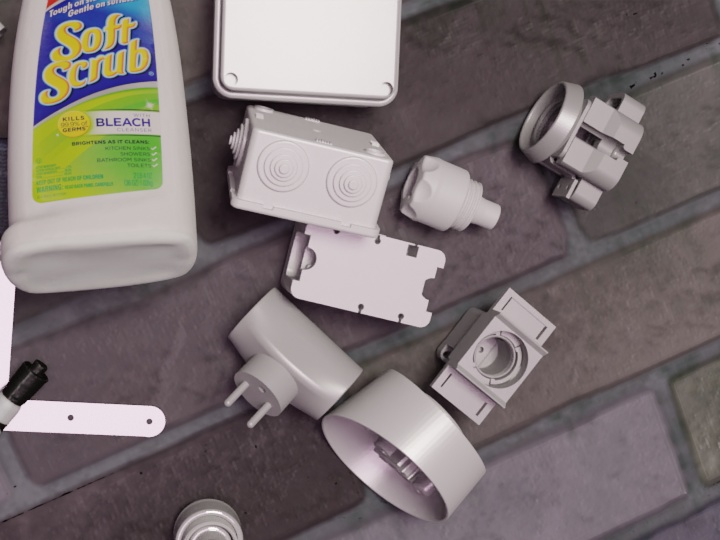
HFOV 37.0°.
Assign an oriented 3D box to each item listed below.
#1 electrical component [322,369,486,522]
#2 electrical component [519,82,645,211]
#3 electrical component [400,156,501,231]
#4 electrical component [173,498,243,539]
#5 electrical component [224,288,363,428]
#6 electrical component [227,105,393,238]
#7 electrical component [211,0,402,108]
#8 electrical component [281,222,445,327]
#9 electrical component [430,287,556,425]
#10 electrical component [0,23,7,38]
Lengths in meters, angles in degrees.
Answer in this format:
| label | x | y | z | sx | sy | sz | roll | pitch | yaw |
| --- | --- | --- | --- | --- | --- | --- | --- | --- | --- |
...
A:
| label | x | y | z | sx | sy | sz | roll | pitch | yaw |
| --- | --- | --- | --- | --- | --- | --- | --- | --- | --- |
| electrical component | 0.029 | 0.113 | 0.680 | 0.064 | 0.099 | 0.099 | -42 | 102 | -12 |
| electrical component | 0.142 | -0.087 | 0.704 | 0.057 | 0.058 | 0.078 | 28 | 90 | -16 |
| electrical component | 0.060 | -0.045 | 0.698 | 0.062 | 0.043 | 0.043 | 21 | 91 | -14 |
| electrical component | -0.095 | 0.171 | 0.675 | 0.043 | 0.062 | 0.043 | -1 | 95 | -12 |
| electrical component | -0.051 | 0.064 | 0.668 | 0.077 | 0.043 | 0.079 | 43 | 58 | 1 |
| electrical component | -0.031 | -0.062 | 0.650 | 0.100 | 0.099 | 0.048 | 12 | 106 | -12 |
| electrical component | -0.034 | -0.141 | 0.662 | 0.113 | 0.057 | 0.078 | 1 | 95 | -12 |
| electrical component | 0.000 | 0.000 | 0.682 | 0.089 | 0.056 | 0.050 | 14 | 92 | -13 |
| electrical component | 0.083 | 0.054 | 0.700 | 0.042 | 0.064 | 0.081 | 40 | 87 | -13 |
| electrical component | -0.253 | -0.134 | 0.618 | 0.078 | 0.058 | 0.057 | -45 | 104 | -4 |
